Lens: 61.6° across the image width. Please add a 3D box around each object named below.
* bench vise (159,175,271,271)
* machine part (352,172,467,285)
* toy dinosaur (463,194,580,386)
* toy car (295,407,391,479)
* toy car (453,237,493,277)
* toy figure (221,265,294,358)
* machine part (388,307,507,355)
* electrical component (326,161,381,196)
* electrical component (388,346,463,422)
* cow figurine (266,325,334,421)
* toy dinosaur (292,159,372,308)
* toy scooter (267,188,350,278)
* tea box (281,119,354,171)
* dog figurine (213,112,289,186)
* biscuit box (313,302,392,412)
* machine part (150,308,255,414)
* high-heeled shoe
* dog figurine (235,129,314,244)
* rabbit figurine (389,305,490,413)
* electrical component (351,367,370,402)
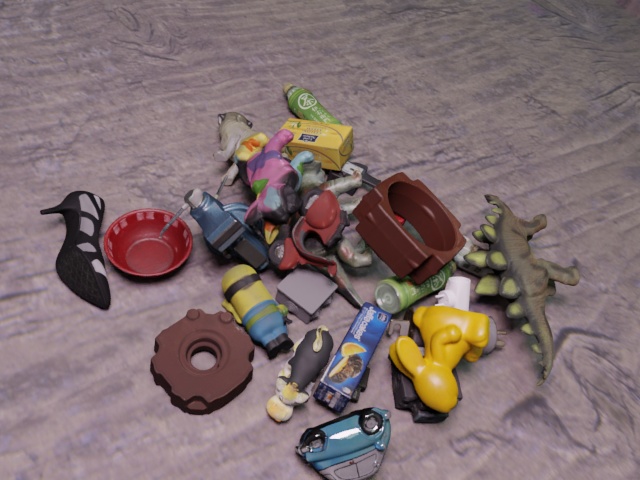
[{"bbox_3d":[-0.198,-0.040,1.051,0.223,0.129,0.241,32,10,-37],"label":"bench vise"},{"bbox_3d":[0.175,-0.025,1.054,0.201,0.087,0.201,48,36,7],"label":"machine part"},{"bbox_3d":[0.410,0.072,1.100,0.199,0.105,0.472,1,49,-15],"label":"toy dinosaur"},{"bbox_3d":[0.047,0.332,0.855,0.162,0.109,0.103,-17,76,-16],"label":"toy car"},{"bbox_3d":[0.345,0.042,1.197,0.202,0.056,0.073,25,50,4],"label":"toy car"},{"bbox_3d":[-0.114,0.124,0.984,0.082,0.089,0.180,-16,55,-34],"label":"toy figure"},{"bbox_3d":[0.252,0.177,1.049,0.243,0.079,0.079,8,50,-8],"label":"machine part"},{"bbox_3d":[0.084,-0.148,1.283,0.119,0.047,0.075,26,50,5],"label":"electrical component"},{"bbox_3d":[0.191,0.260,0.979,0.115,0.058,0.134,5,51,-9],"label":"electrical component"},{"bbox_3d":[-0.029,0.227,0.920,0.068,0.098,0.167,30,50,1],"label":"cow figurine"},{"bbox_3d":[0.003,-0.025,1.127,0.192,0.131,0.405,-5,59,1],"label":"toy dinosaur"},{"bbox_3d":[-0.002,-0.003,1.023,0.135,0.075,0.184,32,81,18],"label":"toy scooter"},{"bbox_3d":[-0.014,-0.228,1.277,0.170,0.068,0.098,12,46,19],"label":"tea box"},{"bbox_3d":[-0.156,-0.228,1.229,0.172,0.121,0.191,4,50,-4],"label":"dog figurine"},{"bbox_3d":[0.061,0.202,0.957,0.059,0.062,0.203,28,48,8],"label":"biscuit box"},{"bbox_3d":[-0.199,0.203,0.920,0.179,0.056,0.179,7,52,-9],"label":"machine part"},{"bbox_3d":[-0.426,0.013,1.021,0.249,0.086,0.145,57,26,8],"label":"high-heeled shoe"},{"bbox_3d":[-0.106,-0.101,1.037,0.192,0.108,0.219,-4,54,32],"label":"dog figurine"},{"bbox_3d":[0.204,0.202,0.923,0.162,0.121,0.173,16,68,1],"label":"rabbit figurine"},{"bbox_3d":[0.056,0.245,0.977,0.063,0.021,0.094,19,50,1],"label":"electrical component"}]
